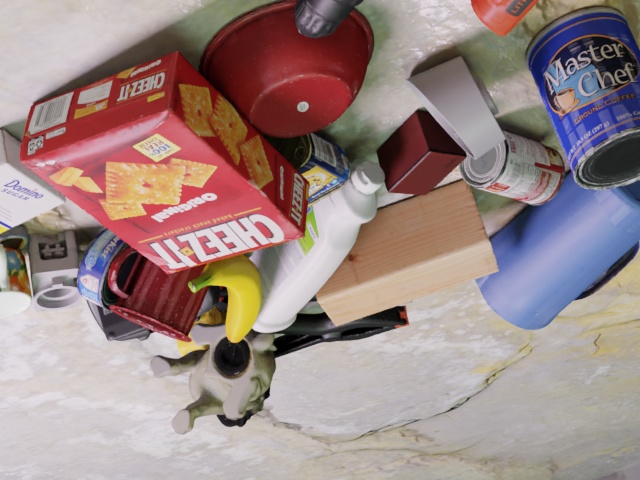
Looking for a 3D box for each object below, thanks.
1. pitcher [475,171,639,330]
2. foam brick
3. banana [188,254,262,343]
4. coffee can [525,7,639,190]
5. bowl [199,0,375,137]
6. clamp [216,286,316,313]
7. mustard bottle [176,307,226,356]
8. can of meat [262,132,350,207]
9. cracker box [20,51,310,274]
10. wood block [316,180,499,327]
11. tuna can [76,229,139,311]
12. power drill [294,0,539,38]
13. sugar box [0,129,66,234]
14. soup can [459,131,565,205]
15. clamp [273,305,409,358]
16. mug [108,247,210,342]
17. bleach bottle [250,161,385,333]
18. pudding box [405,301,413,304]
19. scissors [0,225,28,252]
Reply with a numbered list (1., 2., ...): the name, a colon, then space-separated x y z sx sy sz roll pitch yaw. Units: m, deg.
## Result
1. pitcher: 0.312 -0.004 1.293 0.149 0.145 0.243 -35 170 -47
2. foam brick: 0.105 -0.089 1.107 0.052 0.051 0.078 4 147 -35
3. banana: -0.092 0.055 1.134 0.069 0.037 0.197 -36 156 -6
4. coffee can: 0.265 -0.133 1.007 0.102 0.140 0.103 -12 153 -6
5. bowl: -0.023 -0.139 0.944 0.162 0.055 0.162 -12 153 -6
6. clamp: -0.063 0.069 1.330 0.120 0.039 0.171 -32 151 28
7. mustard bottle: -0.136 0.133 1.391 0.096 0.058 0.191 -8 153 1
8. can of meat: -0.031 -0.070 1.068 0.102 0.057 0.083 -28 152 24
9. cracker box: -0.132 -0.058 0.949 0.164 0.072 0.213 -14 144 27
10. wood block: 0.095 0.016 1.255 0.206 0.091 0.090 -19 152 8
11. tuna can: -0.219 0.029 1.128 0.034 0.086 0.086 24 158 16
12. power drill: 0.090 -0.216 0.852 0.187 0.057 0.185 4 147 -32
13. sugar box: -0.337 -0.034 0.993 0.176 0.048 0.093 -25 152 11
14. soup can: 0.208 -0.079 1.159 0.102 0.068 0.069 12 142 -40
15. clamp: 0.009 0.116 1.388 0.210 0.036 0.164 -7 161 -6
16. mug: -0.170 0.047 1.112 0.117 0.081 0.093 33 163 -37
17. bleach bottle: -0.008 0.001 1.162 0.067 0.102 0.251 -9 156 -41
18. pudding box: 0.076 0.052 1.371 0.090 0.039 0.113 -12 151 -2
19. scissors: -0.394 0.029 1.112 0.202 0.016 0.096 -27 151 20
